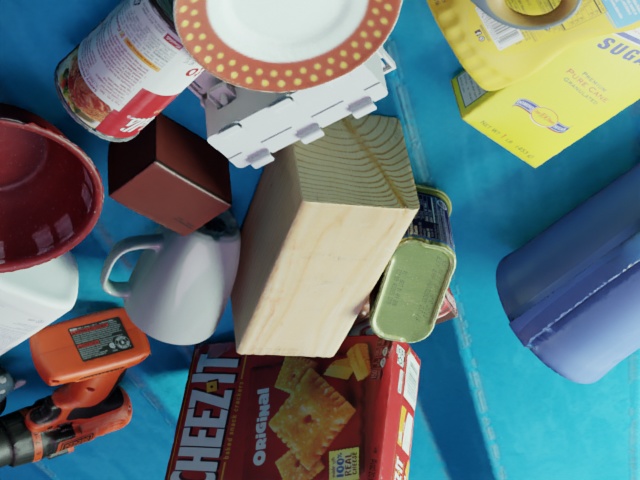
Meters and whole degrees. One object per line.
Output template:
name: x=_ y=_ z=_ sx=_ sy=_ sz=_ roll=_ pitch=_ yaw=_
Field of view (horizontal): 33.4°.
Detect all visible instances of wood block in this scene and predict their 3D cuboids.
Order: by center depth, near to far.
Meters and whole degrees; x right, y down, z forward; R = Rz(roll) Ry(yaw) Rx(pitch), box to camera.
wood block: x=-0.005 y=0.001 z=0.835 sx=0.090 sy=0.091 sz=0.206 roll=4 pitch=143 yaw=-18

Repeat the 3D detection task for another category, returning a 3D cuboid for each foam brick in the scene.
foam brick: x=-0.110 y=-0.048 z=0.781 sx=0.053 sy=0.051 sz=0.078 roll=-31 pitch=139 yaw=28

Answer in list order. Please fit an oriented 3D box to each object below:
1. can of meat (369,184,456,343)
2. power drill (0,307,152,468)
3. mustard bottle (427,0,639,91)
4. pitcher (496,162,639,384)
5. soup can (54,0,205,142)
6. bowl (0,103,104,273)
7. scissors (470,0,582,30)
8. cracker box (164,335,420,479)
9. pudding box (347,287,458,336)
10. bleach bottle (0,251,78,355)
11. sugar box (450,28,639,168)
can of meat: x=0.072 y=0.020 z=0.855 sx=0.057 sy=0.084 sz=0.102 roll=11 pitch=122 yaw=-6
power drill: x=-0.242 y=0.143 z=0.974 sx=0.184 sy=0.057 sz=0.188 roll=-17 pitch=154 yaw=-36
mustard bottle: x=0.164 y=-0.167 z=0.640 sx=0.192 sy=0.058 sz=0.096 roll=-21 pitch=119 yaw=28
pitcher: x=0.263 y=0.006 z=0.858 sx=0.144 sy=0.149 sz=0.243 roll=29 pitch=129 yaw=-22
soup can: x=-0.110 y=-0.117 z=0.669 sx=0.068 sy=0.068 sz=0.102 roll=24 pitch=133 yaw=-37
bowl: x=-0.235 y=-0.045 z=0.748 sx=0.162 sy=0.055 sz=0.162 roll=-9 pitch=142 yaw=-7
scissors: x=0.064 y=-0.147 z=0.621 sx=0.202 sy=0.016 sz=0.096 roll=-15 pitch=126 yaw=19
cracker box: x=-0.026 y=0.172 z=0.963 sx=0.214 sy=0.164 sz=0.072 roll=-5 pitch=147 yaw=25
pudding box: x=0.058 y=0.056 z=0.969 sx=0.114 sy=0.039 sz=0.090 roll=-20 pitch=143 yaw=16
bleach bottle: x=-0.315 y=0.072 z=0.900 sx=0.251 sy=0.068 sz=0.102 roll=-31 pitch=137 yaw=32
sugar box: x=0.188 y=-0.127 z=0.734 sx=0.093 sy=0.048 sz=0.176 roll=25 pitch=134 yaw=-37
